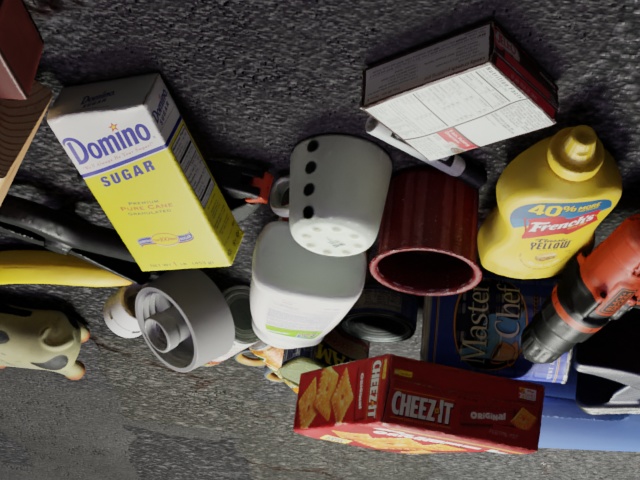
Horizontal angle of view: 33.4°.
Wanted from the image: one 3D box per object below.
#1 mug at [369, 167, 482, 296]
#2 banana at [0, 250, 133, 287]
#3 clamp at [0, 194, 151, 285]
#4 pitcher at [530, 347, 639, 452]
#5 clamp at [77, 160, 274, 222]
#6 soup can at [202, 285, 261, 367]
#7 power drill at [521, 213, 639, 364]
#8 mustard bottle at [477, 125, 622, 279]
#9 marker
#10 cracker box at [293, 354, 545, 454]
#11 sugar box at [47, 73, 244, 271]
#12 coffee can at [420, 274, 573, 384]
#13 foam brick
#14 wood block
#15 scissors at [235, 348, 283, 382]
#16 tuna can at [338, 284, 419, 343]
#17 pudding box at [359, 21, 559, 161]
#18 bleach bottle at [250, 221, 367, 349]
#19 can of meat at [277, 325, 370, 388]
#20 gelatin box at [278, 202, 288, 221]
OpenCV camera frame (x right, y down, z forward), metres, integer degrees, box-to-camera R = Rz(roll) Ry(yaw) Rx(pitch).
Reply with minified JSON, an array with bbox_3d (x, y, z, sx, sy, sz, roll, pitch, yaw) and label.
[{"bbox_3d":[0.091,-0.003,0.909,0.093,0.081,0.117,7,154,2],"label":"mug"},{"bbox_3d":[-0.298,0.031,1.138,0.198,0.037,0.069,-1,169,20],"label":"banana"},{"bbox_3d":[-0.239,-0.006,1.019,0.209,0.036,0.165,22,164,-20],"label":"clamp"},{"bbox_3d":[0.271,0.168,1.150,0.242,0.149,0.145,6,136,-6],"label":"pitcher"},{"bbox_3d":[-0.125,-0.044,0.935,0.172,0.039,0.120,-11,153,34],"label":"clamp"},{"bbox_3d":[-0.106,0.095,1.174,0.068,0.068,0.102,20,150,-25],"label":"soup can"},{"bbox_3d":[0.286,0.054,0.926,0.187,0.057,0.185,5,142,-27],"label":"power drill"},{"bbox_3d":[0.187,-0.033,0.849,0.096,0.058,0.192,-2,153,-3],"label":"mustard bottle"},{"bbox_3d":[0.087,-0.070,0.847,0.121,0.020,0.020,24,149,-31],"label":"marker"},{"bbox_3d":[0.088,0.166,1.038,0.164,0.072,0.214,13,165,-20],"label":"cracker box"},{"bbox_3d":[-0.138,-0.049,0.865,0.093,0.048,0.176,-5,136,24],"label":"sugar box"},{"bbox_3d":[0.170,0.084,1.040,0.140,0.103,0.103,4,154,6],"label":"coffee can"},{"bbox_3d":[-0.236,-0.142,0.749,0.053,0.051,0.078,5,154,8],"label":"foam brick"},{"bbox_3d":[-0.296,-0.062,0.866,0.090,0.090,0.206,29,149,-14],"label":"wood block"},{"bbox_3d":[-0.039,0.126,1.278,0.096,0.016,0.202,18,147,-13],"label":"scissors"},{"bbox_3d":[0.062,0.079,1.138,0.086,0.033,0.086,6,154,3],"label":"tuna can"},{"bbox_3d":[0.098,-0.102,0.757,0.114,0.039,0.089,-16,146,37],"label":"pudding box"},{"bbox_3d":[-0.029,0.058,1.022,0.102,0.068,0.251,12,160,-7],"label":"bleach bottle"},{"bbox_3d":[0.008,0.122,1.172,0.102,0.084,0.058,31,139,-28],"label":"can of meat"},{"bbox_3d":[-0.007,0.001,1.001,0.073,0.030,0.089,11,154,-7],"label":"gelatin box"}]
